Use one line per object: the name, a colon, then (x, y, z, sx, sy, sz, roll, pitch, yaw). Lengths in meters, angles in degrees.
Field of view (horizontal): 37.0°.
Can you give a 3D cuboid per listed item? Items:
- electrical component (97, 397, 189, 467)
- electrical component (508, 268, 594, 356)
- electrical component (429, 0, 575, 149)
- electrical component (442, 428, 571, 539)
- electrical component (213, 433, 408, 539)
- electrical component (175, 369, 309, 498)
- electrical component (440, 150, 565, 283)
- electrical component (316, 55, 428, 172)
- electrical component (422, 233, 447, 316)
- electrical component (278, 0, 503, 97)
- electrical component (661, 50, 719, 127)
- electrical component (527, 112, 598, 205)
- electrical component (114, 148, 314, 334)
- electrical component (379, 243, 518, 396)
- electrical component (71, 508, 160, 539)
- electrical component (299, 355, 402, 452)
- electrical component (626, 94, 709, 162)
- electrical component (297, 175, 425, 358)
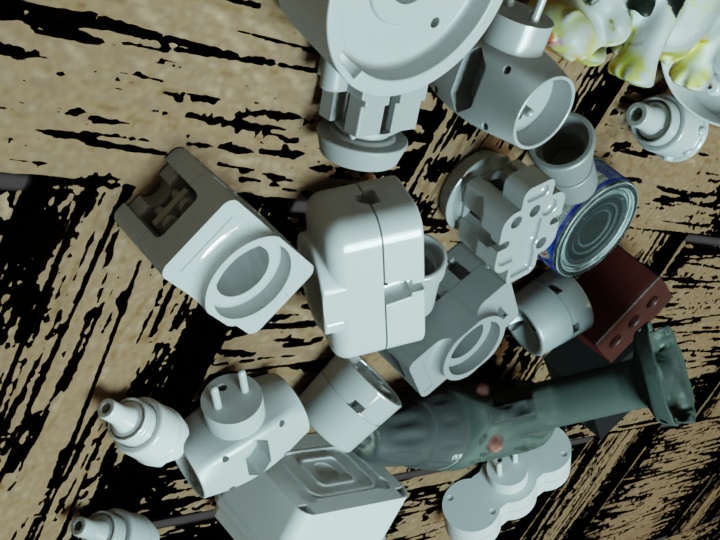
electrical component: (-0.124, 0.087, 0.600, 0.035, 0.035, 0.061, -45, 144, -1)
electrical component: (0.142, 0.033, 0.818, 0.047, 0.055, 0.055, -30, 144, -16)
electrical component: (0.078, -0.117, 0.568, 0.043, 0.077, 0.079, -12, 133, -40)
electrical component: (0.134, 0.187, 0.972, 0.138, 0.052, 0.073, -34, 145, -17)
electrical component: (-0.034, 0.159, 0.736, 0.113, 0.078, 0.057, 3, 120, -49)
electrical component: (-0.075, 0.089, 0.648, 0.077, 0.043, 0.079, -30, 143, -23)
electrical component: (0.088, -0.039, 0.679, 0.058, 0.057, 0.078, -26, 142, -28)
electrical component: (0.004, -0.084, 0.551, 0.066, 0.048, 0.055, -15, 128, -38)
electrical component: (0.033, 0.005, 0.683, 0.040, 0.040, 0.046, -29, 148, -25)
electrical component: (0.011, -0.140, 0.485, 0.108, 0.060, 0.108, -29, 143, -25)
electrical component: (0.261, -0.145, 0.726, 0.064, 0.099, 0.099, -12, 134, -49)
electrical component: (0.138, -0.071, 0.717, 0.044, 0.044, 0.065, -44, 151, -3)
electrical component: (-0.069, -0.010, 0.538, 0.050, 0.056, 0.089, -47, 147, 1)
electrical component: (0.059, 0.036, 0.728, 0.089, 0.056, 0.050, -40, 146, -10)
electrical component: (-0.150, 0.160, 0.649, 0.035, 0.035, 0.061, -47, 144, 1)
electrical component: (-0.008, 0.087, 0.710, 0.047, 0.055, 0.055, -46, 147, 6)
electrical component: (0.213, -0.104, 0.761, 0.062, 0.048, 0.048, 8, 120, -43)
electrical component: (0.000, 0.000, 0.610, 0.059, 0.053, 0.095, -13, 128, -13)
